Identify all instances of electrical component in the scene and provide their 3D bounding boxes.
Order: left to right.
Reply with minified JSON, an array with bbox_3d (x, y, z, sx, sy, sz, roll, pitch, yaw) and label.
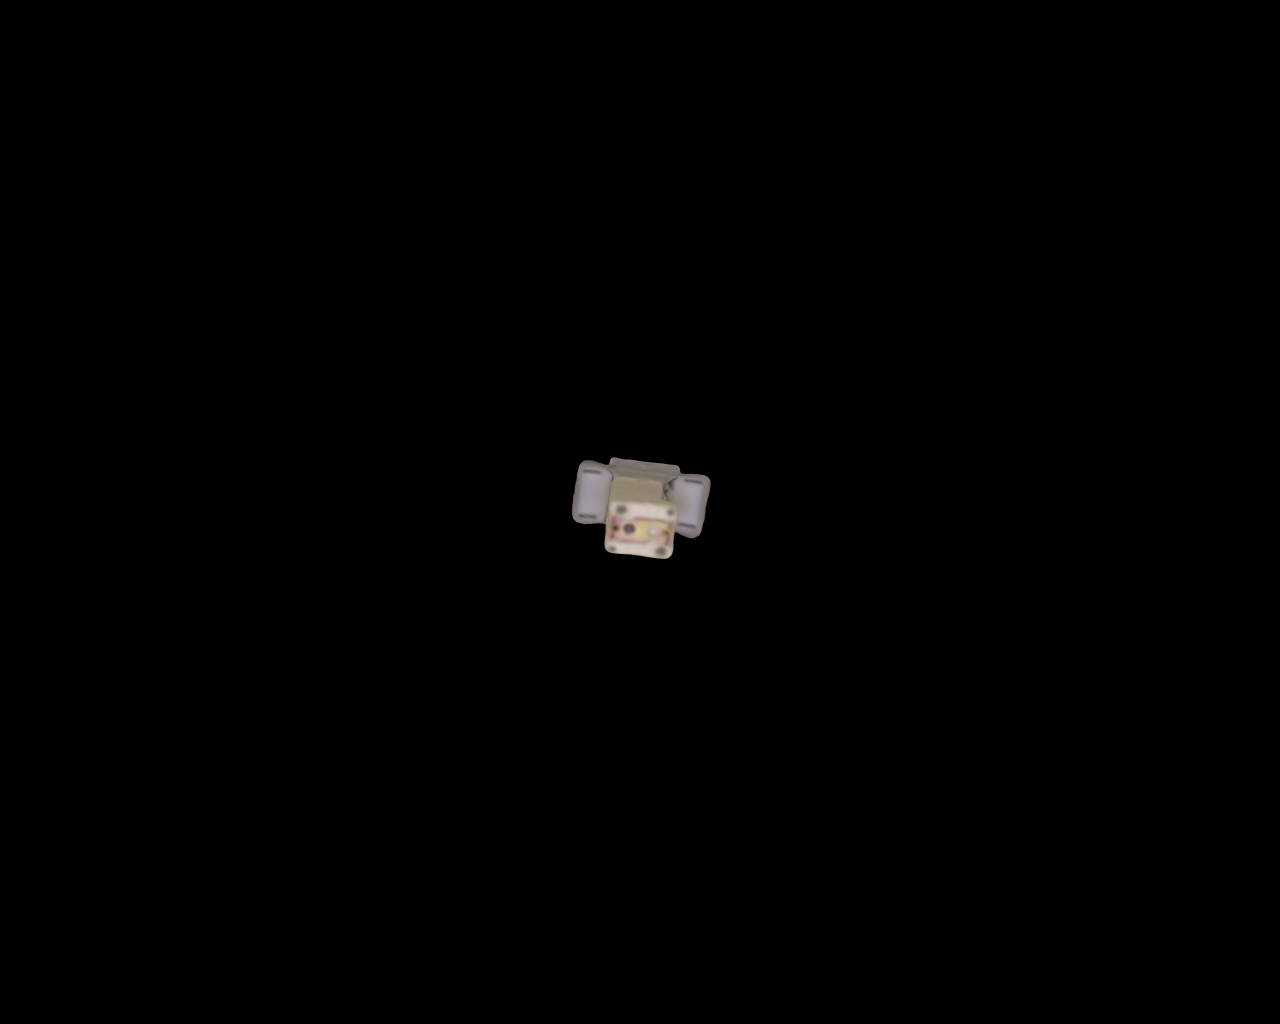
[{"bbox_3d":[0.001,-0.003,0.650,0.081,0.042,0.064,6,27,-3],"label":"electrical component"}]
